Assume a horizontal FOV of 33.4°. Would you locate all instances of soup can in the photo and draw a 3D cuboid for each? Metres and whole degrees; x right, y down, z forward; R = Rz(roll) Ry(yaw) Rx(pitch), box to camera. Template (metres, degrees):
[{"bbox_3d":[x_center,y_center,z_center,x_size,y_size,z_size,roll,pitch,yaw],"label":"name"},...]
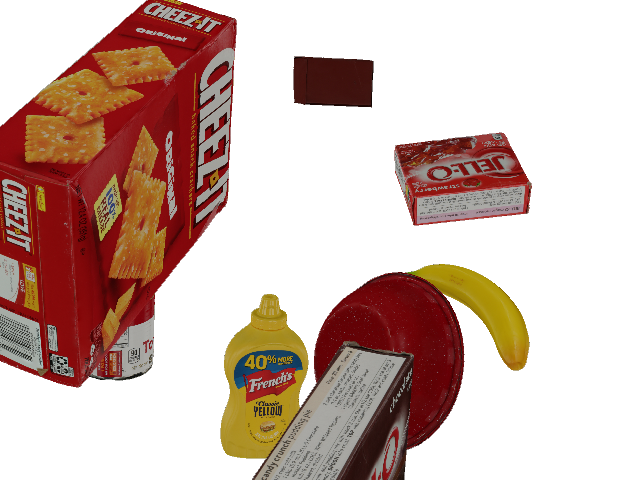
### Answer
[{"bbox_3d":[-0.175,0.060,0.908,0.068,0.102,0.068,4,19,-1],"label":"soup can"}]

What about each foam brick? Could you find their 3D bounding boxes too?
[{"bbox_3d":[0.014,-0.173,1.165,0.078,0.051,0.053,0,11,-16],"label":"foam brick"}]

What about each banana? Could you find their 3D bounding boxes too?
[{"bbox_3d":[0.164,0.071,1.119,0.069,0.037,0.198,-38,40,-14],"label":"banana"}]

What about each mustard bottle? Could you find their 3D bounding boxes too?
[{"bbox_3d":[-0.063,0.153,1.224,0.096,0.192,0.058,0,18,-13],"label":"mustard bottle"}]

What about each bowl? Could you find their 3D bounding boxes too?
[{"bbox_3d":[0.046,0.104,0.939,0.162,0.162,0.055,0,-10,44],"label":"bowl"}]

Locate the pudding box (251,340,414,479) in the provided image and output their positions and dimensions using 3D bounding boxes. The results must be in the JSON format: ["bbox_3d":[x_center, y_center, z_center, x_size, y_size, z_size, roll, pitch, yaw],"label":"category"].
[{"bbox_3d":[0.006,0.110,0.463,0.039,0.090,0.113,11,30,16],"label":"pudding box"}]

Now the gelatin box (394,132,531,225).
[{"bbox_3d":[0.105,-0.047,0.799,0.089,0.030,0.073,-7,37,-3],"label":"gelatin box"}]

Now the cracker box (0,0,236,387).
[{"bbox_3d":[-0.128,-0.036,0.685,0.072,0.164,0.213,19,41,13],"label":"cracker box"}]
